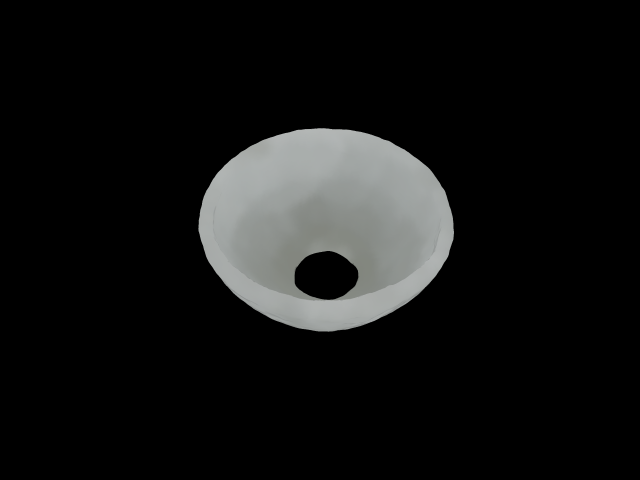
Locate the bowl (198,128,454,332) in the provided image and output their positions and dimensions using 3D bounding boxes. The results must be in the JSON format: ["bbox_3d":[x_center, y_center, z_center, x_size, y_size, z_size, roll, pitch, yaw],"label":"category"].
[{"bbox_3d":[0.004,0.001,0.400,0.167,0.075,0.167,0,50,0],"label":"bowl"}]
